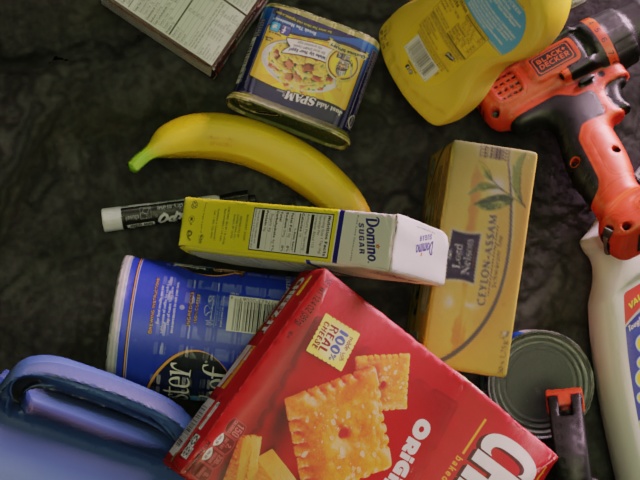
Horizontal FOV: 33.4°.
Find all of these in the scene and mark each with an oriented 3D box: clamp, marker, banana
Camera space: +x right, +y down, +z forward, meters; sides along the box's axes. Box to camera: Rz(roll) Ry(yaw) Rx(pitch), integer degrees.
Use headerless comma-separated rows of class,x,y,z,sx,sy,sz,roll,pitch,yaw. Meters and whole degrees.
clamp,0.191,0.199,0.787,0.039,0.120,0.171,-11,96,7
marker,-0.110,-0.023,0.840,0.121,0.020,0.020,-8,88,-6
banana,-0.047,-0.059,0.837,0.197,0.037,0.069,14,79,-7

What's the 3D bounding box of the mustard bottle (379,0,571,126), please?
mustard bottle,0.127,-0.171,0.784,0.058,0.192,0.096,-19,76,-41

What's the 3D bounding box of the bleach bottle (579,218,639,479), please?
bleach bottle,0.254,0.080,0.847,0.102,0.068,0.251,-14,86,-7

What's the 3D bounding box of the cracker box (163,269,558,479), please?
cracker box,0.029,0.147,0.719,0.213,0.072,0.164,39,78,-10

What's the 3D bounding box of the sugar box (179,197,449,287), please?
sugar box,-0.005,0.001,0.770,0.176,0.093,0.048,3,83,29

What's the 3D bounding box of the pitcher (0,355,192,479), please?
pitcher,-0.137,0.183,0.772,0.242,0.149,0.145,18,73,-7

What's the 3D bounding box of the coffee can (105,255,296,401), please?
coffee can,-0.082,0.070,0.797,0.140,0.103,0.103,7,87,-5

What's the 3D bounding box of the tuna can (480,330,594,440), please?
tuna can,0.172,0.114,0.852,0.086,0.034,0.086,0,88,-5

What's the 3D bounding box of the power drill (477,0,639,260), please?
power drill,0.237,-0.092,0.820,0.184,0.057,0.188,-29,62,4

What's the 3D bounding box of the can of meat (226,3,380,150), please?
can of meat,-0.012,-0.128,0.835,0.102,0.057,0.084,20,84,-4

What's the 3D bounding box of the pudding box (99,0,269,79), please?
pudding box,-0.105,-0.196,0.839,0.113,0.039,0.090,34,86,-1
